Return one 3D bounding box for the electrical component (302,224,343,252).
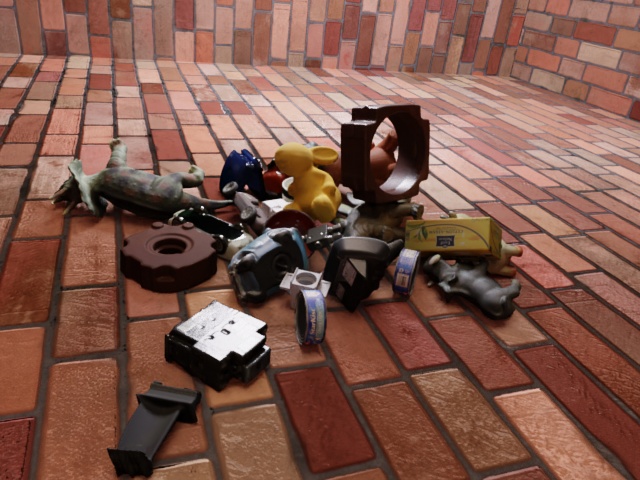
[{"bbox_3d":[-0.002,-0.003,1.009,0.094,0.021,0.063,-16,26,12],"label":"electrical component"}]

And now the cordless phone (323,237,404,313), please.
[{"bbox_3d":[0.100,0.031,0.963,0.184,0.146,0.089,-30,62,-32],"label":"cordless phone"}]

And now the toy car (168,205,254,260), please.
[{"bbox_3d":[-0.224,-0.017,1.098,0.202,0.056,0.073,22,38,29],"label":"toy car"}]

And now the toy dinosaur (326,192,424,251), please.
[{"bbox_3d":[0.130,-0.050,1.194,0.199,0.105,0.471,19,25,29],"label":"toy dinosaur"}]

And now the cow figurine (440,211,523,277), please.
[{"bbox_3d":[0.331,0.003,1.161,0.127,0.085,0.195,5,28,-17],"label":"cow figurine"}]

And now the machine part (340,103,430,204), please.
[{"bbox_3d":[0.139,-0.185,1.139,0.201,0.200,0.087,-15,20,-39],"label":"machine part"}]

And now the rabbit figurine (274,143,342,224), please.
[{"bbox_3d":[-0.023,-0.132,1.110,0.122,0.173,0.162,-9,35,47],"label":"rabbit figurine"}]

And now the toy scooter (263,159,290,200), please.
[{"bbox_3d":[-0.063,-0.156,1.315,0.184,0.135,0.075,14,30,16],"label":"toy scooter"}]

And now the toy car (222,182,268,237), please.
[{"bbox_3d":[-0.151,-0.064,1.160,0.053,0.089,0.202,-41,37,1],"label":"toy car"}]

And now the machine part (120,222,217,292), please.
[{"bbox_3d":[-0.279,0.028,1.000,0.179,0.056,0.179,5,29,-3],"label":"machine part"}]

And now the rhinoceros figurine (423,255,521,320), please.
[{"bbox_3d":[0.279,0.087,1.005,0.112,0.073,0.191,-26,42,-30],"label":"rhinoceros figurine"}]

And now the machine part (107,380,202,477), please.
[{"bbox_3d":[-0.202,0.225,0.658,0.084,0.039,0.139,16,27,6],"label":"machine part"}]

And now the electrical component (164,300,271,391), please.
[{"bbox_3d":[-0.141,0.155,0.785,0.134,0.058,0.115,21,33,26],"label":"electrical component"}]

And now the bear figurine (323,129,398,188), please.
[{"bbox_3d":[0.101,-0.187,1.277,0.196,0.120,0.132,-5,-15,-30],"label":"bear figurine"}]

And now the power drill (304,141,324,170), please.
[{"bbox_3d":[0.048,-0.187,1.431,0.232,0.086,0.207,24,12,-36],"label":"power drill"}]

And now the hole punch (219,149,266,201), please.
[{"bbox_3d":[-0.194,-0.153,1.310,0.092,0.115,0.142,-15,33,-21],"label":"hole punch"}]

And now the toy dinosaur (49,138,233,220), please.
[{"bbox_3d":[-0.382,-0.102,1.172,0.405,0.131,0.192,13,44,-3],"label":"toy dinosaur"}]

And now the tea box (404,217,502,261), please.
[{"bbox_3d":[0.265,0.000,1.068,0.170,0.068,0.098,0,-14,31],"label":"tea box"}]

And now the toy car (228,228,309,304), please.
[{"bbox_3d":[-0.105,0.046,0.973,0.162,0.109,0.103,-32,22,-34],"label":"toy car"}]
